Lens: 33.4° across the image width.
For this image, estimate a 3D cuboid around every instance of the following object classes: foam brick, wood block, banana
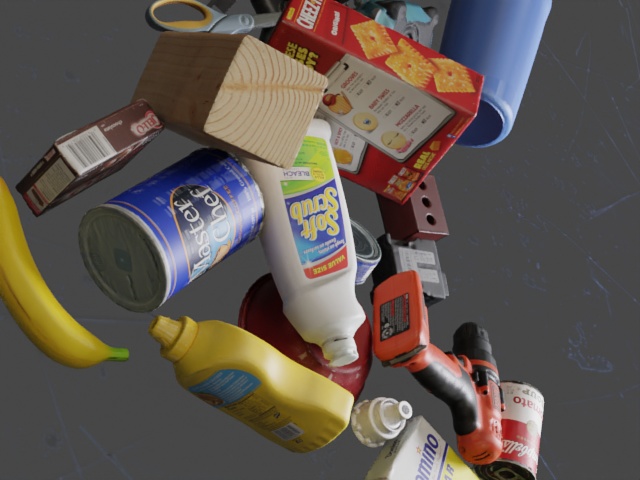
[{"bbox_3d":[0.104,-0.033,1.214,0.052,0.051,0.078,4,64,-40],"label":"foam brick"},{"bbox_3d":[-0.091,-0.134,0.984,0.090,0.206,0.090,24,89,-29],"label":"wood block"},{"bbox_3d":[-0.241,0.037,0.898,0.198,0.037,0.069,56,25,-4],"label":"banana"}]

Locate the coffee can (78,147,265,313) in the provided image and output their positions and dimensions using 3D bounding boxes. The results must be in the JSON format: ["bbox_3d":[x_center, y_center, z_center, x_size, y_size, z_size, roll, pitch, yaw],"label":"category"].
[{"bbox_3d":[-0.132,-0.011,0.965,0.103,0.103,0.140,55,45,-2],"label":"coffee can"}]

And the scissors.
[{"bbox_3d":[-0.088,-0.216,1.145,0.201,0.016,0.096,3,73,-24],"label":"scissors"}]

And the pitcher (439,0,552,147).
[{"bbox_3d":[0.218,-0.231,1.377,0.149,0.145,0.242,27,55,-11],"label":"pitcher"}]

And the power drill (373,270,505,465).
[{"bbox_3d":[0.128,0.117,1.111,0.187,0.057,0.184,45,28,-31],"label":"power drill"}]

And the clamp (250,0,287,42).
[{"bbox_3d":[-0.047,-0.248,1.211,0.120,0.039,0.171,-6,71,-51],"label":"clamp"}]

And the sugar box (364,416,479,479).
[{"bbox_3d":[0.128,0.272,1.075,0.176,0.048,0.093,49,45,-10],"label":"sugar box"}]

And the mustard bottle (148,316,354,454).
[{"bbox_3d":[-0.070,0.122,0.951,0.191,0.096,0.058,34,51,-22],"label":"mustard bottle"}]

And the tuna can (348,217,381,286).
[{"bbox_3d":[0.021,0.006,1.111,0.086,0.034,0.086,29,25,-15],"label":"tuna can"}]

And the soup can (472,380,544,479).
[{"bbox_3d":[0.205,0.212,1.157,0.068,0.069,0.102,35,48,-22],"label":"soup can"}]

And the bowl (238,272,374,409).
[{"bbox_3d":[0.000,0.095,1.055,0.161,0.055,0.162,19,57,-32],"label":"bowl"}]

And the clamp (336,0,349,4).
[{"bbox_3d":[0.000,-0.353,1.294,0.164,0.036,0.210,33,39,-19],"label":"clamp"}]

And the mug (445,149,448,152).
[{"bbox_3d":[0.089,-0.126,1.230,0.117,0.082,0.093,39,48,-18],"label":"mug"}]

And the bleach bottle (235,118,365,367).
[{"bbox_3d":[-0.007,0.001,1.026,0.102,0.068,0.251,-1,61,-33],"label":"bleach bottle"}]

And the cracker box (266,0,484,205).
[{"bbox_3d":[0.035,-0.146,1.103,0.213,0.164,0.072,25,51,-9],"label":"cracker box"}]

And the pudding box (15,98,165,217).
[{"bbox_3d":[-0.203,-0.074,0.948,0.113,0.090,0.039,-35,91,-45],"label":"pudding box"}]
